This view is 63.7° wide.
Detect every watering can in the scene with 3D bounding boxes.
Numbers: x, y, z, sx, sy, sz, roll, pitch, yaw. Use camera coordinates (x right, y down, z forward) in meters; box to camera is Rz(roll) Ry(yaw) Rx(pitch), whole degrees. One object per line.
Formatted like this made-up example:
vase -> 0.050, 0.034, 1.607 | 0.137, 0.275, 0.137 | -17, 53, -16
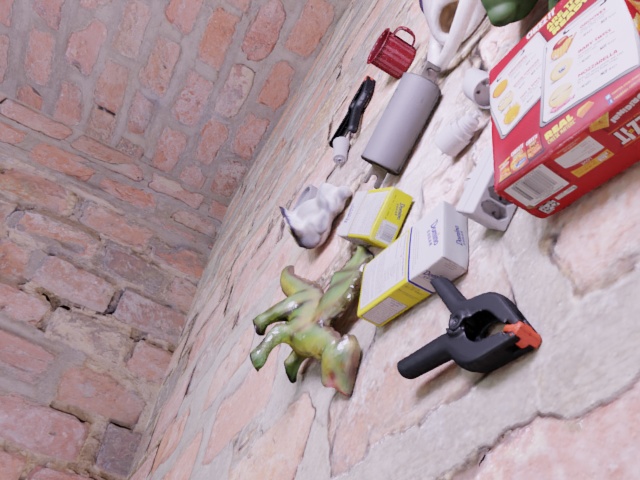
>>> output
watering can -> 0.250, -0.468, 0.893 | 0.230, 0.104, 0.339 | -87, 9, -52

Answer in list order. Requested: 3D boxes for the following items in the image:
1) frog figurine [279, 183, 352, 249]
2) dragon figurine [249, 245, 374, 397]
frog figurine -> 0.003, -0.057, 1.128 | 0.159, 0.122, 0.138 | -26, 9, 0
dragon figurine -> 0.005, 0.102, 0.876 | 0.240, 0.121, 0.420 | -37, 27, 20
